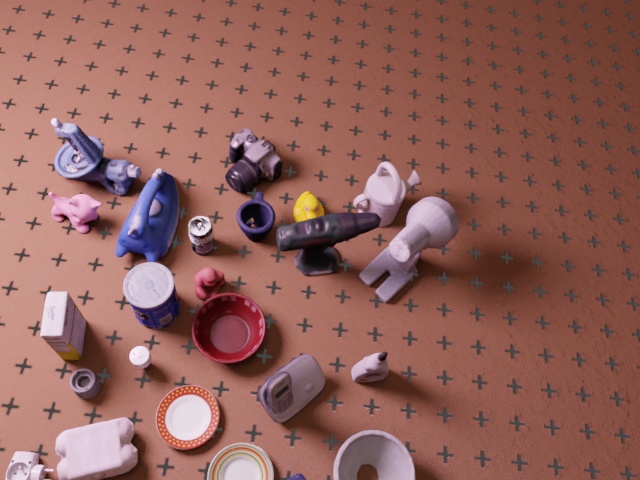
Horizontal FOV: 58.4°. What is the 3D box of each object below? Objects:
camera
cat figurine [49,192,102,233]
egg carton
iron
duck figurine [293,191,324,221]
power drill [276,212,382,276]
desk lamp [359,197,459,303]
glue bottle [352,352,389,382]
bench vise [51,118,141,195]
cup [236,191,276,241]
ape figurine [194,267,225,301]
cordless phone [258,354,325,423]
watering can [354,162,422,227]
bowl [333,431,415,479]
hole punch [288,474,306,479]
[{"bbox_3d":[-0.185,-0.198,1.450,0.143,0.101,0.137,40,65,12],"label":"camera"},{"bbox_3d":[-0.567,-0.076,1.324,0.127,0.118,0.067,23,63,4],"label":"cat figurine"},{"bbox_3d":[-0.437,0.415,1.123,0.150,0.069,0.107,-11,65,-13],"label":"egg carton"},{"bbox_3d":[-0.395,-0.081,1.338,0.118,0.141,0.258,12,62,-2],"label":"iron"},{"bbox_3d":[-0.025,-0.082,1.423,0.077,0.086,0.104,-2,64,-9],"label":"duck figurine"},{"bbox_3d":[0.012,0.005,1.315,0.230,0.208,0.075,-7,65,-11],"label":"power drill"},{"bbox_3d":[0.209,0.019,1.333,0.118,0.213,0.203,42,66,14],"label":"desk lamp"},{"bbox_3d":[0.117,0.266,1.219,0.078,0.173,0.037,-6,64,-10],"label":"glue bottle"},{"bbox_3d":[-0.527,-0.205,1.337,0.207,0.220,0.121,-2,64,-9],"label":"bench vise"},{"bbox_3d":[-0.154,-0.049,1.383,0.091,0.095,0.118,7,63,-4],"label":"cup"},{"bbox_3d":[-0.252,0.093,1.299,0.078,0.092,0.076,-27,70,-20],"label":"ape figurine"},{"bbox_3d":[-0.055,0.291,1.175,0.148,0.185,0.094,-39,74,-23],"label":"cordless phone"},{"bbox_3d":[0.166,-0.125,1.410,0.101,0.194,0.173,42,66,14],"label":"watering can"},{"bbox_3d":[0.105,0.478,1.166,0.167,0.075,0.167,3,63,-6],"label":"bowl"},{"bbox_3d":[-0.052,0.525,1.111,0.101,0.091,0.108,-26,70,-19],"label":"hole punch"}]
